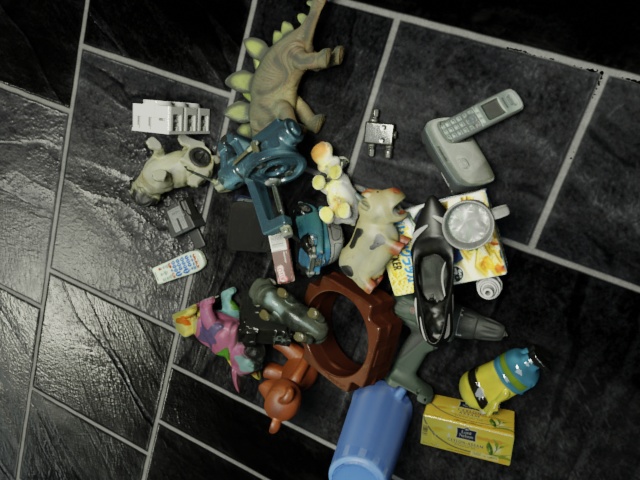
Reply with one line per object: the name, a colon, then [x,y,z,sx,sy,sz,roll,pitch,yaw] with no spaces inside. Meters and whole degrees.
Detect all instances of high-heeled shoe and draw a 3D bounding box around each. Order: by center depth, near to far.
high-heeled shoe: [0.192,0.055,0.927,0.086,0.145,0.248,-5,102,20]

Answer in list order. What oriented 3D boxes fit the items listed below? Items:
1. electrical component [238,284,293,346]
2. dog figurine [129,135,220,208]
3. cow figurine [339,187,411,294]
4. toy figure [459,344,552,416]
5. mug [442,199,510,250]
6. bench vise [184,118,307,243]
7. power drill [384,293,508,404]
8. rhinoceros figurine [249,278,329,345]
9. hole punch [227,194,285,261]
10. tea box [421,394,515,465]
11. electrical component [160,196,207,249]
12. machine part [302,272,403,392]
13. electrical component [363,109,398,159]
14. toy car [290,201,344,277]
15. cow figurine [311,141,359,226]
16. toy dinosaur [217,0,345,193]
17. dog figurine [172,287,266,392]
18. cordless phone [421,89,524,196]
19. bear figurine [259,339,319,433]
electrical component: [-0.116,0.154,1.142,0.115,0.134,0.058,5,138,-12]
dog figurine: [-0.326,-0.139,1.197,0.190,0.172,0.121,-37,52,57]
cow figurine: [0.097,-0.012,0.986,0.127,0.085,0.194,34,117,9]
toy figure: [0.348,0.259,1.020,0.180,0.082,0.089,-48,63,29]
mug: [0.262,-0.037,0.904,0.110,0.107,0.080,-27,91,18]
bench vise: [-0.109,-0.103,0.989,0.224,0.128,0.240,-26,70,20]
power drill: [0.223,0.215,1.058,0.232,0.086,0.207,22,111,17]
rhinoceros figurine: [-0.063,0.133,1.058,0.191,0.112,0.073,29,93,25]
hole punch: [-0.139,-0.036,1.149,0.116,0.092,0.142,6,102,-12]
tea box: [0.290,0.367,1.053,0.170,0.098,0.068,6,104,18]
electrical component: [-0.305,-0.034,1.222,0.075,0.048,0.119,-18,92,24]
machine part: [0.056,0.179,1.073,0.202,0.087,0.200,28,114,38]
electrical component: [0.118,-0.206,1.042,0.063,0.021,0.094,8,103,19]
toy car: [-0.002,-0.003,1.075,0.103,0.162,0.109,-2,128,-14]
cow figurine: [0.036,-0.111,1.063,0.068,0.098,0.167,-20,75,29]
toy dinosaur: [-0.089,-0.273,1.068,0.199,0.105,0.470,31,113,19]
dog figurine: [-0.214,0.229,1.195,0.192,0.108,0.219,-27,85,29]
cordless phone: [0.288,-0.174,0.950,0.184,0.088,0.146,-28,70,9]
bear figurine: [-0.082,0.299,1.126,0.132,0.196,0.120,26,112,15]
